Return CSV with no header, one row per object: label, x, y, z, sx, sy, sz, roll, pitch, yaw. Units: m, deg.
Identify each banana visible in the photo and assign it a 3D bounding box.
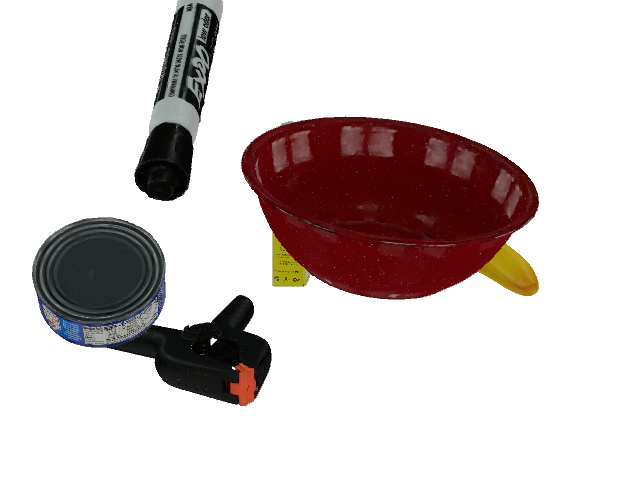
banana,0.133,0.013,1.037,0.198,0.037,0.069,14,42,35

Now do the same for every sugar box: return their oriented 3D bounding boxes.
sugar box,-0.032,-0.043,1.248,0.048,0.176,0.093,1,22,6

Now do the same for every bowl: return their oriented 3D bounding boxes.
bowl,0.035,-0.014,0.588,0.162,0.055,0.162,6,27,-3

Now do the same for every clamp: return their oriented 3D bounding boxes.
clamp,-0.093,0.087,0.897,0.164,0.036,0.210,-9,16,-32

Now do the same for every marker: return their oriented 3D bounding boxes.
marker,-0.052,-0.058,0.400,0.020,0.020,0.121,0,43,2

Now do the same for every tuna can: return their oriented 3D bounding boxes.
tuna can,-0.145,0.028,0.707,0.086,0.086,0.034,0,-38,-6
